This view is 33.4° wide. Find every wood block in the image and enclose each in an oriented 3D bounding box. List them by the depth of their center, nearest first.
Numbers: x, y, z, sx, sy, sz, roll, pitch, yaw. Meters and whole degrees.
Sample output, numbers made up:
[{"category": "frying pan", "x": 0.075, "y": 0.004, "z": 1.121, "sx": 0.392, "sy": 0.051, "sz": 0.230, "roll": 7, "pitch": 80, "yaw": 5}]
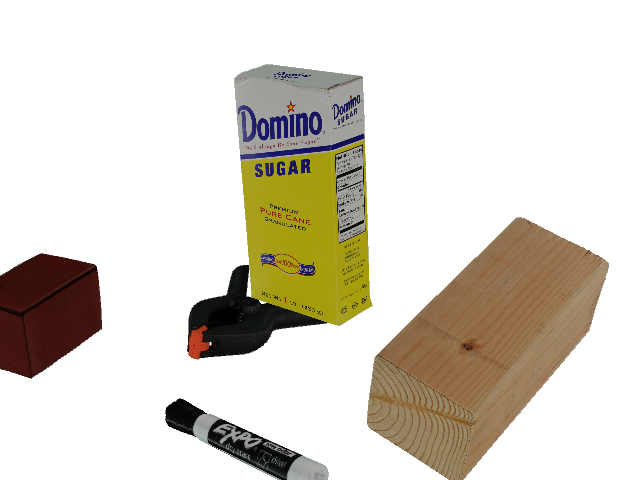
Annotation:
[{"category": "wood block", "x": 0.136, "y": 0.082, "z": 0.858, "sx": 0.091, "sy": 0.090, "sz": 0.205, "roll": 30, "pitch": 49, "yaw": 26}]

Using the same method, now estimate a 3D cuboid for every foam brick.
[{"category": "foam brick", "x": -0.197, "y": 0.050, "z": 0.741, "sx": 0.053, "sy": 0.051, "sz": 0.078, "roll": 12, "pitch": 28, "yaw": 27}]

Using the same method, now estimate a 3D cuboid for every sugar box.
[{"category": "sugar box", "x": -0.013, "y": -0.034, "z": 0.774, "sx": 0.093, "sy": 0.176, "sz": 0.048, "roll": 14, "pitch": 29, "yaw": 39}]

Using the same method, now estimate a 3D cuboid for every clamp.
[{"category": "clamp", "x": -0.078, "y": 0.068, "z": 1.035, "sx": 0.120, "sy": 0.039, "sz": 0.171, "roll": 19, "pitch": 22, "yaw": 35}]

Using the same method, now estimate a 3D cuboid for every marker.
[{"category": "marker", "x": -0.047, "y": 0.119, "z": 0.626, "sx": 0.121, "sy": 0.020, "sz": 0.020, "roll": 17, "pitch": 10, "yaw": 38}]
